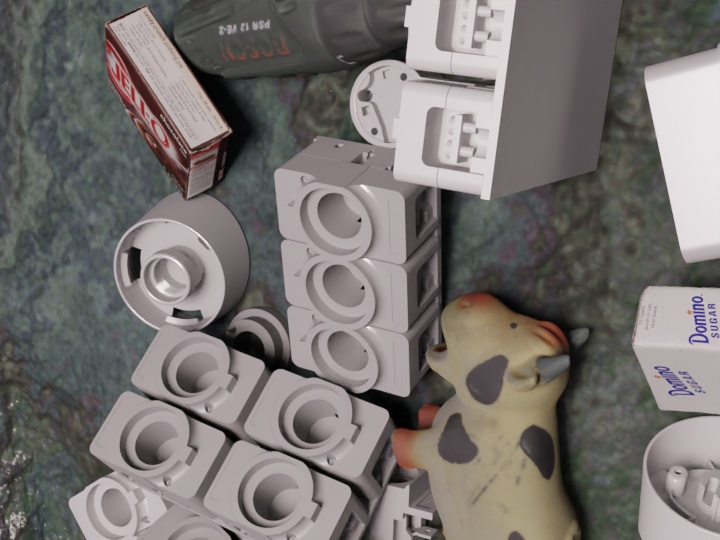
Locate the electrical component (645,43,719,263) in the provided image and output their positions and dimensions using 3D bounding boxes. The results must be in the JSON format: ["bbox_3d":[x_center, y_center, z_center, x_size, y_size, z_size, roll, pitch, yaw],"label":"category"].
[{"bbox_3d":[0.205,-0.066,0.591,0.057,0.078,0.113,-11,94,32],"label":"electrical component"}]

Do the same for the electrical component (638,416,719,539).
[{"bbox_3d":[0.210,0.134,0.616,0.099,0.099,0.064,15,112,25],"label":"electrical component"}]

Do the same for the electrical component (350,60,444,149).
[{"bbox_3d":[0.029,-0.107,0.694,0.055,0.047,0.055,5,102,27],"label":"electrical component"}]

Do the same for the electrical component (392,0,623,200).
[{"bbox_3d":[0.083,-0.104,0.587,0.060,0.186,0.105,12,105,26],"label":"electrical component"}]

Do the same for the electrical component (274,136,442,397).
[{"bbox_3d":[0.000,0.000,0.694,0.089,0.062,0.150,13,124,25],"label":"electrical component"}]

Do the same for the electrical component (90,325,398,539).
[{"bbox_3d":[-0.077,0.117,0.726,0.186,0.060,0.105,18,67,25],"label":"electrical component"}]

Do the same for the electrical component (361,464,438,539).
[{"bbox_3d":[0.021,0.166,0.751,0.081,0.042,0.063,9,105,27],"label":"electrical component"}]

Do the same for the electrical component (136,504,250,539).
[{"bbox_3d":[-0.055,0.216,0.734,0.186,0.105,0.060,36,156,32],"label":"electrical component"}]

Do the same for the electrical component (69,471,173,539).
[{"bbox_3d":[-0.153,0.223,0.841,0.089,0.062,0.150,-33,83,28],"label":"electrical component"}]

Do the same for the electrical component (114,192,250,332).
[{"bbox_3d":[-0.132,-0.004,0.803,0.099,0.064,0.099,6,112,17],"label":"electrical component"}]
